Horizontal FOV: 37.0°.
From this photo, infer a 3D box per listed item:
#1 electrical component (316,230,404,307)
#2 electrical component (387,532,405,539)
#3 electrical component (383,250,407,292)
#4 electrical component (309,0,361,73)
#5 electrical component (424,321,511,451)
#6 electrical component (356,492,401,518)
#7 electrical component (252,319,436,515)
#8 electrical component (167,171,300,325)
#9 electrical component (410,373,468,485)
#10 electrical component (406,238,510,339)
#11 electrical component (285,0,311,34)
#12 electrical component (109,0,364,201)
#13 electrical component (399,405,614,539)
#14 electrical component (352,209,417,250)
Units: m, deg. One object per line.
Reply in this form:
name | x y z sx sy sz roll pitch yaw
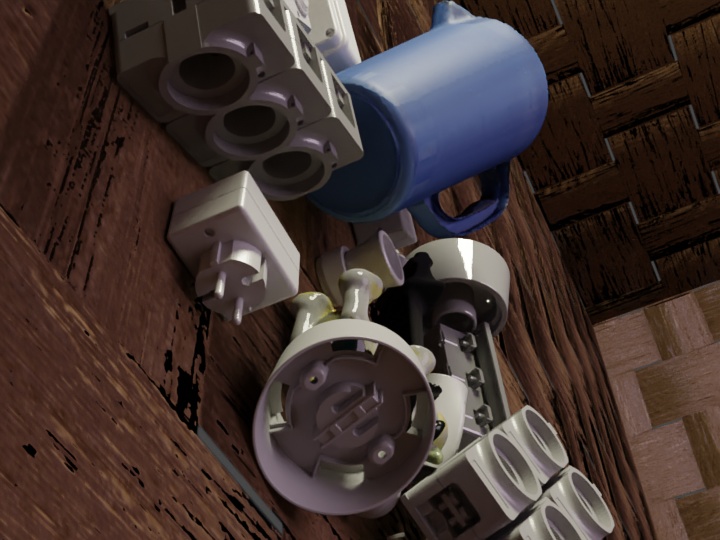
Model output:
electrical component | 0.000 0.000 0.818 0.045 0.055 0.045 -21 90 -76
electrical component | 0.033 0.205 0.675 0.040 0.040 0.078 34 36 -66
electrical component | 0.032 0.001 0.980 0.061 0.035 0.035 -94 158 -57
electrical component | -0.051 -0.202 0.877 0.057 0.078 0.113 50 23 -60
electrical component | 0.087 0.110 0.953 0.063 0.078 0.121 24 38 -29
electrical component | -0.001 0.129 0.660 0.046 0.040 0.040 37 34 -55
electrical component | -0.008 0.079 0.598 0.064 0.099 0.099 -88 153 -72
electrical component | -0.068 -0.002 0.581 0.076 0.047 0.065 -91 156 -54
electrical component | 0.054 0.132 0.837 0.079 0.043 0.077 97 6 -58
electrical component | 0.088 0.030 1.008 0.060 0.108 0.108 -87 153 -46
electrical component | -0.076 -0.187 0.761 0.080 0.080 0.051 7 68 -74
electrical component | -0.069 -0.106 0.644 0.150 0.089 0.061 48 25 -55
electrical component | 0.109 0.161 0.733 0.105 0.060 0.186 55 18 10
electrical component | 0.010 -0.066 0.962 0.076 0.047 0.083 41 32 -61
